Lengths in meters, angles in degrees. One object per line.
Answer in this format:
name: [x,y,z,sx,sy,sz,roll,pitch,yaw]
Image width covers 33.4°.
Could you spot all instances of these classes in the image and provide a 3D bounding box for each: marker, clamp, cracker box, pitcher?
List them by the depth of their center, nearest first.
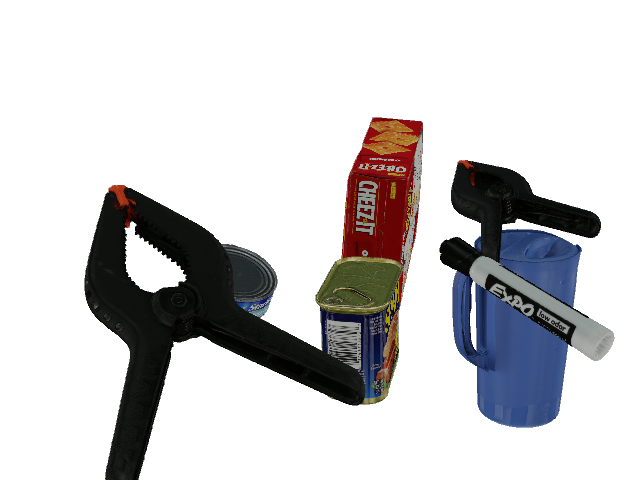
marker: [0.114,0.030,0.611,0.020,0.020,0.121,0,26,-45]
clamp: [-0.077,0.048,0.666,0.164,0.210,0.036,-13,-32,-20]
clamp: [0.189,-0.034,1.036,0.120,0.039,0.171,-6,34,-12]
cracker box: [0.072,-0.034,1.221,0.072,0.164,0.213,6,23,8]
pitcher: [0.252,0.115,1.378,0.149,0.243,0.144,5,18,16]

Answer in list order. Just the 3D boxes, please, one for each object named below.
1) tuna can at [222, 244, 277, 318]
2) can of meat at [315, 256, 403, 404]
tuna can: [-0.087,0.043,1.042,0.086,0.034,0.086,14,33,-10]
can of meat: [0.033,0.070,0.847,0.057,0.084,0.102,3,21,12]
